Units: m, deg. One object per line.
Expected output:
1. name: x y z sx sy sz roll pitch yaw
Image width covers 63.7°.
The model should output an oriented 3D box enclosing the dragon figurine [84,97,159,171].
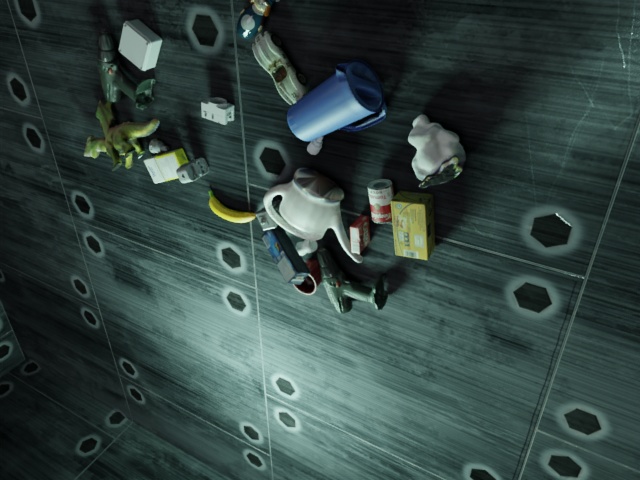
1. dragon figurine: -0.704 -0.385 1.783 0.404 0.124 0.243 -34 88 35

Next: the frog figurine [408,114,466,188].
1. frog figurine: 0.271 -0.218 1.239 0.134 0.123 0.162 -55 47 50

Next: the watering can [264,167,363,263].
1. watering can: 0.005 -0.075 1.496 0.347 0.106 0.219 27 130 -1
